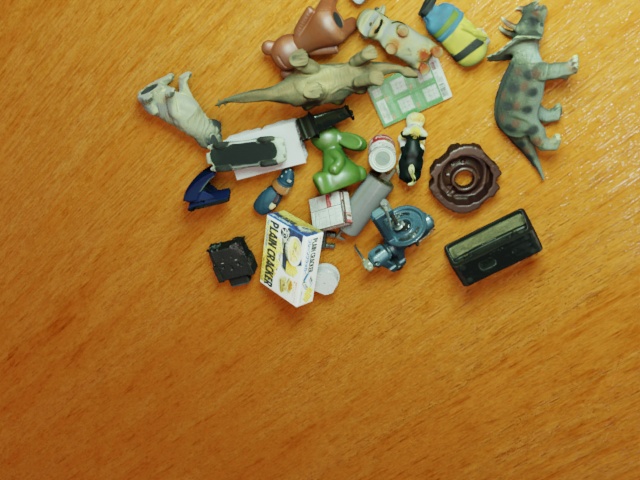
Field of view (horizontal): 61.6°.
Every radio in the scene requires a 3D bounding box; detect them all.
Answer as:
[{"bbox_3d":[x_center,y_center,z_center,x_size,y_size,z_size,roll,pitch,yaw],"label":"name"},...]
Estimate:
[{"bbox_3d":[0.444,0.020,1.383,0.230,0.131,0.073,-30,111,18],"label":"radio"}]

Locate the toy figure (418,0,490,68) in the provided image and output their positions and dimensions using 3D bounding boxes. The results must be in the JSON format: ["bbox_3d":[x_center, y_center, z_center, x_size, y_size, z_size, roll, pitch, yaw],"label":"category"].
[{"bbox_3d":[0.297,-0.464,1.200,0.180,0.082,0.089,31,125,-14],"label":"toy figure"}]

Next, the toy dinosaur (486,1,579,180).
[{"bbox_3d":[0.468,-0.322,1.233,0.192,0.131,0.404,9,121,15],"label":"toy dinosaur"}]

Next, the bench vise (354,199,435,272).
[{"bbox_3d":[0.180,-0.020,1.376,0.224,0.129,0.240,-28,143,10],"label":"bench vise"}]

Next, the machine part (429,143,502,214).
[{"bbox_3d":[0.361,-0.157,1.351,0.179,0.056,0.179,3,117,5],"label":"machine part"}]

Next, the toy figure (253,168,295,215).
[{"bbox_3d":[-0.115,-0.130,1.413,0.154,0.058,0.064,-43,81,25],"label":"toy figure"}]

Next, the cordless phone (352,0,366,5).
[{"bbox_3d":[0.107,-0.615,1.150,0.146,0.089,0.184,43,117,-14],"label":"cordless phone"}]

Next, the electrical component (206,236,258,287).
[{"bbox_3d":[-0.244,0.064,1.521,0.115,0.058,0.134,-15,112,15],"label":"electrical component"}]

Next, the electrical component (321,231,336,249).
[{"bbox_3d":[-0.003,-0.004,1.481,0.094,0.021,0.063,7,116,2],"label":"electrical component"}]

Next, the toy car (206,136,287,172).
[{"bbox_3d":[-0.181,-0.209,1.313,0.202,0.056,0.073,-5,99,10],"label":"toy car"}]

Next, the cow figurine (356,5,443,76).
[{"bbox_3d":[0.169,-0.456,1.206,0.195,0.127,0.085,22,116,-20],"label":"cow figurine"}]

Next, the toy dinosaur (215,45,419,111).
[{"bbox_3d":[-0.015,-0.347,1.213,0.472,0.198,0.105,-5,90,0],"label":"toy dinosaur"}]

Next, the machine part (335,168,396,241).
[{"bbox_3d":[0.113,-0.094,1.396,0.079,0.079,0.243,32,115,-9],"label":"machine part"}]

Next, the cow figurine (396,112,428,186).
[{"bbox_3d":[0.224,-0.221,1.311,0.068,0.098,0.167,4,119,6],"label":"cow figurine"}]

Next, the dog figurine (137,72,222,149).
[{"bbox_3d":[-0.350,-0.304,1.345,0.173,0.121,0.190,12,142,38],"label":"dog figurine"}]

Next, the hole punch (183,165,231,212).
[{"bbox_3d":[-0.301,-0.136,1.395,0.116,0.142,0.092,-18,114,-1],"label":"hole punch"}]

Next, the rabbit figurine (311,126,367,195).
[{"bbox_3d":[0.037,-0.212,1.330,0.159,0.121,0.170,-19,96,15],"label":"rabbit figurine"}]

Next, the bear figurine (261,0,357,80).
[{"bbox_3d":[-0.027,-0.462,1.231,0.196,0.132,0.120,-19,126,39],"label":"bear figurine"}]

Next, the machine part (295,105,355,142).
[{"bbox_3d":[0.013,-0.286,1.293,0.139,0.084,0.039,-18,148,2],"label":"machine part"}]
